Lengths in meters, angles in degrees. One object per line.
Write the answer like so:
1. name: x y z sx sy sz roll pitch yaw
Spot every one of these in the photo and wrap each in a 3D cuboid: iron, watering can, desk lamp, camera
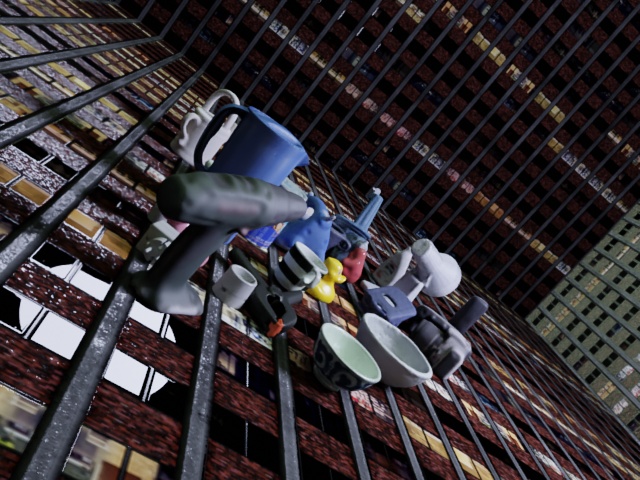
1. iron: -0.040 -0.051 1.373 0.119 0.141 0.257 32 14 -30
2. watering can: -0.264 -0.276 1.387 0.101 0.194 0.173 40 12 1
3. desk lamp: 0.251 0.103 1.517 0.204 0.213 0.117 28 17 -44
4. camera: 0.292 0.249 1.385 0.136 0.100 0.143 43 13 14

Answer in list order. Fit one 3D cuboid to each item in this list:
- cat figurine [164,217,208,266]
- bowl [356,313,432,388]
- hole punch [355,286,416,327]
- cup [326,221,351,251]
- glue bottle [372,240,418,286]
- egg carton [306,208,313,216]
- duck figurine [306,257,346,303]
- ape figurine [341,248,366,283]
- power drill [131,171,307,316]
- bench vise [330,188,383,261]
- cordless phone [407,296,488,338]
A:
1. cat figurine: -0.205 -0.037 0.898 0.128 0.117 0.067 32 14 -30
2. bowl: 0.123 0.218 1.064 0.168 0.074 0.167 38 13 -10
3. hole punch: 0.154 0.158 1.325 0.101 0.091 0.108 25 19 -49
4. cup: 0.013 0.005 1.440 0.117 0.095 0.092 43 13 13
5. glue bottle: 0.231 0.067 1.676 0.037 0.173 0.078 24 20 -52
6. egg carton: -0.030 -0.045 1.549 0.151 0.069 0.107 36 13 -19
7. duck figurine: 0.006 0.073 1.204 0.105 0.086 0.077 35 13 -20
8. ape figurine: 0.084 0.058 1.468 0.078 0.092 0.076 25 19 -49
9. power drill: -0.139 -0.001 0.752 0.075 0.208 0.230 46 14 29
10. bench vise: 0.116 -0.032 1.578 0.122 0.219 0.206 29 16 -40
11. cordless phone: 0.330 0.197 1.484 0.147 0.185 0.094 39 12 -1
